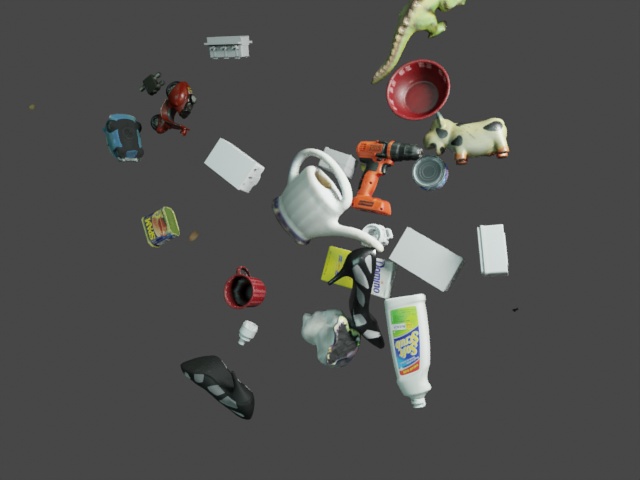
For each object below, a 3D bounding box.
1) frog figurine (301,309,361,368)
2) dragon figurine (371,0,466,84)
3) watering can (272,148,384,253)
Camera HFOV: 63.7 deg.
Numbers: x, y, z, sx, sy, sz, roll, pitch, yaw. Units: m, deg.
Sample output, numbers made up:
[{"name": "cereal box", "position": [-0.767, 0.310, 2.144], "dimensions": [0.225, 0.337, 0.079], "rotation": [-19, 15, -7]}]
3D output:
[{"name": "frog figurine", "position": [0.022, 0.240, 1.283], "dimensions": [0.159, 0.123, 0.137], "rotation": [1, 90, 59]}, {"name": "dragon figurine", "position": [0.239, -0.580, 1.259], "dimensions": [0.123, 0.241, 0.409], "rotation": [38, 94, 18]}, {"name": "watering can", "position": [0.004, -0.066, 1.306], "dimensions": [0.221, 0.104, 0.352], "rotation": [-42, 66, 29]}]
